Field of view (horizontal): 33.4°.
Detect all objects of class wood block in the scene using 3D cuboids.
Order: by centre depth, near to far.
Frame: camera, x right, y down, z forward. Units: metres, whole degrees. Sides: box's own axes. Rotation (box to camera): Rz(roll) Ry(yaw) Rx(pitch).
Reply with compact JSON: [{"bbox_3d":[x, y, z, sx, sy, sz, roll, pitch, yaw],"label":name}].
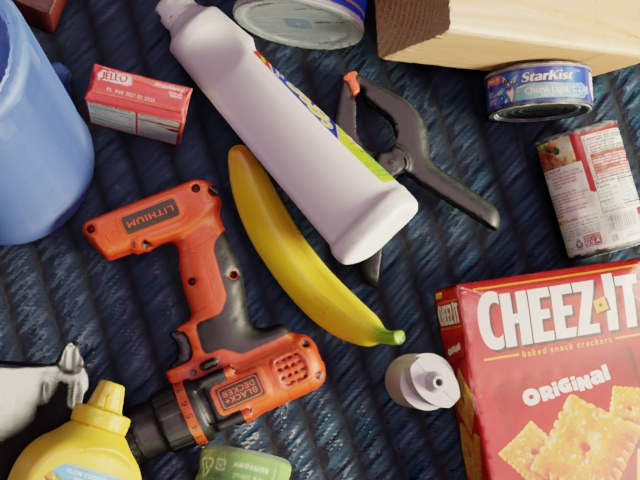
[{"bbox_3d":[0.152,-0.183,0.826,0.205,0.091,0.090,1,85,-32],"label":"wood block"}]

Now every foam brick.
[{"bbox_3d":[-0.232,-0.202,0.817,0.078,0.051,0.053,21,80,-7],"label":"foam brick"}]

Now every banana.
[{"bbox_3d":[-0.012,0.014,0.825,0.198,0.070,0.037,48,44,8],"label":"banana"}]

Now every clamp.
[{"bbox_3d":[0.052,-0.050,0.856,0.120,0.039,0.171,-33,83,-8],"label":"clamp"}]

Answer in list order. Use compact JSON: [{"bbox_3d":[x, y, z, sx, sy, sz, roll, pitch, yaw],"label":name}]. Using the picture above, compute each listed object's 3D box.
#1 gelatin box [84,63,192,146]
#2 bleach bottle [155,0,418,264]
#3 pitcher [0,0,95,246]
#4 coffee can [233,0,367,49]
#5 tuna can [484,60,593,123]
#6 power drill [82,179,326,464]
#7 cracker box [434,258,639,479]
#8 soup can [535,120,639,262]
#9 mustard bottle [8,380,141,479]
[{"bbox_3d":[-0.136,-0.101,0.803,0.073,0.089,0.030,13,81,-8],"label":"gelatin box"},{"bbox_3d":[-0.036,-0.094,0.804,0.068,0.102,0.251,-45,81,11],"label":"bleach bottle"},{"bbox_3d":[-0.233,-0.073,0.705,0.145,0.243,0.149,-13,81,-8],"label":"pitcher"},{"bbox_3d":[-0.007,-0.233,0.834,0.102,0.103,0.140,10,82,-9],"label":"coffee can"},{"bbox_3d":[0.176,-0.118,0.860,0.086,0.086,0.034,-2,86,-10],"label":"tuna can"},{"bbox_3d":[-0.110,0.062,0.806,0.184,0.057,0.187,-23,89,-6],"label":"power drill"},{"bbox_3d":[0.192,0.130,0.842,0.164,0.072,0.214,-8,84,-11],"label":"cracker box"},{"bbox_3d":[0.222,-0.040,0.868,0.068,0.068,0.102,-15,87,-11],"label":"soup can"},{"bbox_3d":[-0.174,0.190,0.734,0.096,0.058,0.191,27,74,-36],"label":"mustard bottle"}]
